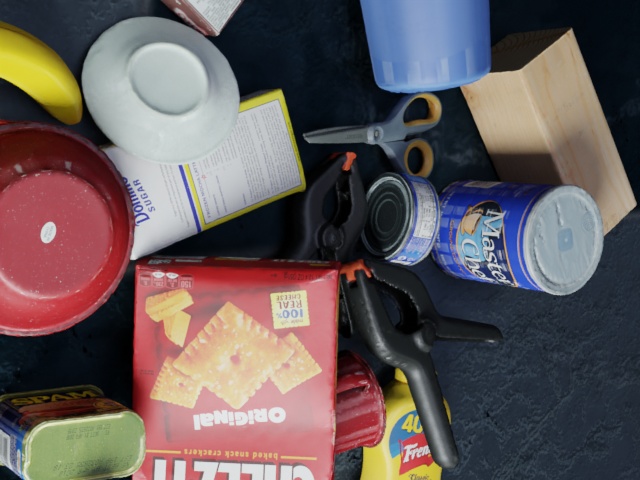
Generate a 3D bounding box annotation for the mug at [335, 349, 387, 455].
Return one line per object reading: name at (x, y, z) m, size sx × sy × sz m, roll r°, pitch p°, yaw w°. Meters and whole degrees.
mug at (0.005, 0.147, 0.946) m, size 0.081 × 0.117 × 0.093 m, roll -13°, pitch 69°, yaw -29°

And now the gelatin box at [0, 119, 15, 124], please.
gelatin box at (-0.237, -0.046, 0.803) m, size 0.073 × 0.030 × 0.089 m, roll 6°, pitch 91°, yaw -34°

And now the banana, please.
banana at (-0.232, -0.123, 0.752) m, size 0.070 × 0.037 × 0.197 m, roll -52°, pitch 154°, yaw 21°

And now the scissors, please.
scissors at (0.055, -0.082, 0.987) m, size 0.201 × 0.016 × 0.096 m, roll -30°, pitch 120°, yaw -44°

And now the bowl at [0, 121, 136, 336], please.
bowl at (-0.202, -0.006, 0.773) m, size 0.161 × 0.055 × 0.162 m, roll -3°, pitch 96°, yaw -29°

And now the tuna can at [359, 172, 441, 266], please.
tuna can at (0.072, -0.020, 0.989) m, size 0.033 × 0.086 × 0.086 m, roll 9°, pitch 90°, yaw -34°

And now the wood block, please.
wood block at (0.234, -0.102, 1.091) m, size 0.090 × 0.091 × 0.206 m, roll -39°, pitch 115°, yaw -26°

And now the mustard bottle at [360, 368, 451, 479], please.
mustard bottle at (0.083, 0.199, 1.037) m, size 0.096 × 0.058 × 0.191 m, roll 8°, pitch 90°, yaw -37°

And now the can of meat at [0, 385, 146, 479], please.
can of meat at (-0.195, 0.151, 0.820) m, size 0.101 × 0.084 × 0.057 m, roll -2°, pitch 97°, yaw -35°

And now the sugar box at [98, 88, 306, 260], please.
sugar box at (-0.101, -0.058, 0.889) m, size 0.176 × 0.048 × 0.093 m, roll -22°, pitch 106°, yaw -28°

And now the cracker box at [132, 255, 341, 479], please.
cracker box at (-0.067, 0.122, 0.865) m, size 0.164 × 0.072 × 0.214 m, roll 2°, pitch 94°, yaw 4°

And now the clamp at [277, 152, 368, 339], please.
clamp at (-0.006, 0.001, 0.966) m, size 0.120 × 0.039 × 0.171 m, roll 8°, pitch 86°, yaw -41°

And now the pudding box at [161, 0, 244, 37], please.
pudding box at (-0.103, -0.236, 0.873) m, size 0.113 × 0.039 × 0.090 m, roll 44°, pitch 70°, yaw -32°

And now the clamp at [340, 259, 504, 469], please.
clamp at (0.095, 0.086, 0.998) m, size 0.210 × 0.036 × 0.164 m, roll 52°, pitch 47°, yaw -20°

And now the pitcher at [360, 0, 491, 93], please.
pitcher at (0.093, -0.263, 0.963) m, size 0.149 × 0.145 × 0.243 m, roll -14°, pitch 107°, yaw -21°

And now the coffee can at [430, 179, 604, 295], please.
coffee can at (0.187, -0.006, 1.038) m, size 0.102 × 0.141 × 0.103 m, roll -4°, pitch 97°, yaw -35°
